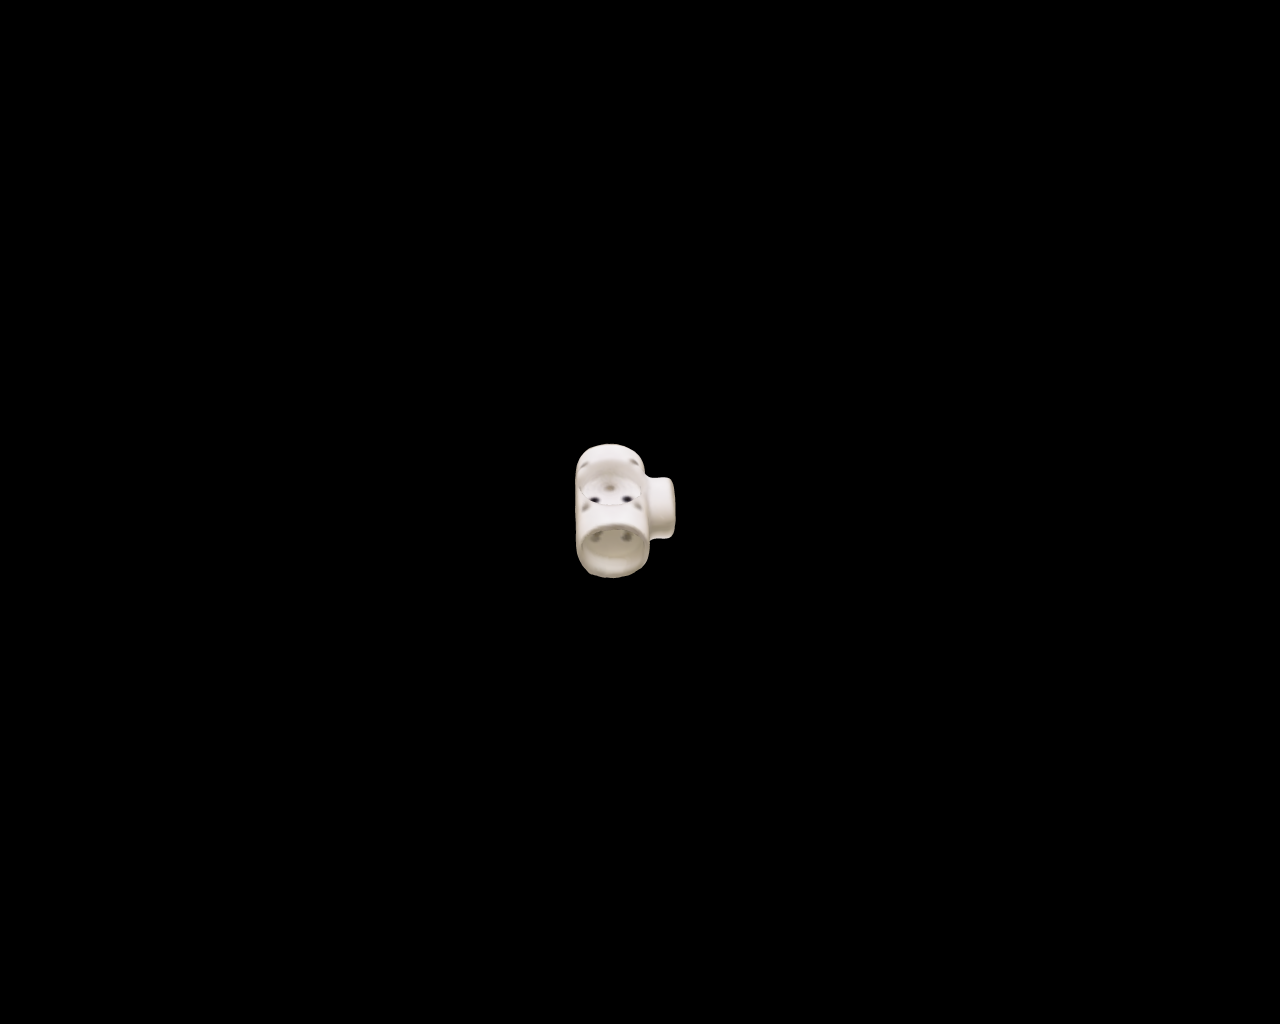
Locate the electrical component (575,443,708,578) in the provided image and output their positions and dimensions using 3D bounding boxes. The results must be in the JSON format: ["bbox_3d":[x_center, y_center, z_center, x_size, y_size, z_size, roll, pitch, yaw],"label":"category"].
[{"bbox_3d":[0.001,-0.003,0.650,0.079,0.044,0.077,-2,40,-2],"label":"electrical component"}]
